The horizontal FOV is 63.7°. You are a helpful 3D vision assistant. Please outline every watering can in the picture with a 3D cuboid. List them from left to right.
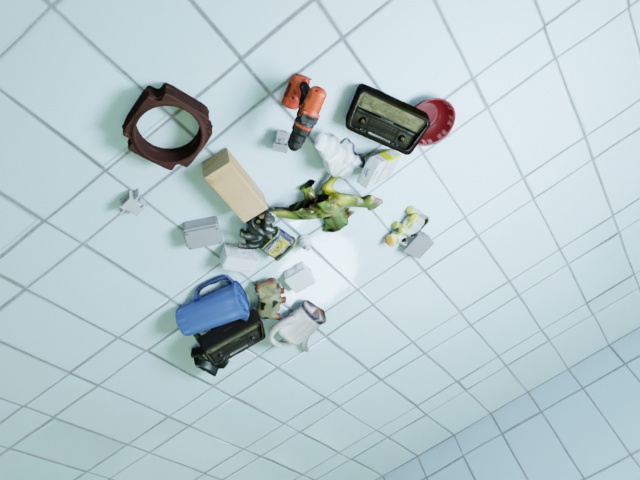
[{"bbox_3d":[-0.067,0.346,2.009,0.223,0.106,0.343,-41,-31,7],"label":"watering can"}]

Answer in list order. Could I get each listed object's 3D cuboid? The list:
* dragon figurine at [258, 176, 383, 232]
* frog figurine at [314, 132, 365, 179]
[{"bbox_3d":[0.005,-0.085,1.693,0.408,0.125,0.238,-19,-40,19],"label":"dragon figurine"},{"bbox_3d":[0.036,-0.251,1.530,0.159,0.139,0.121,2,-21,-43],"label":"frog figurine"}]
